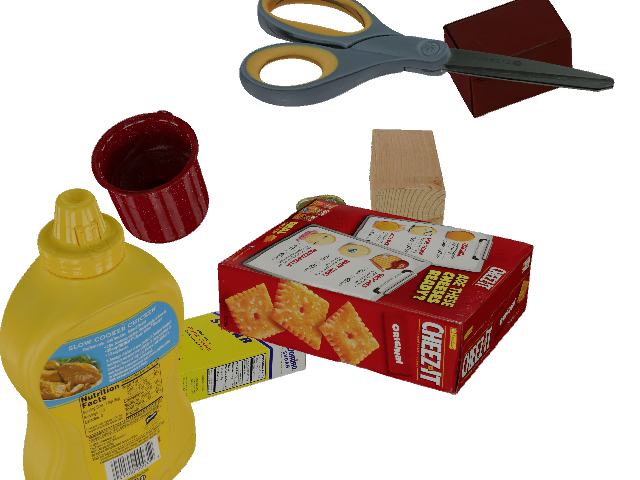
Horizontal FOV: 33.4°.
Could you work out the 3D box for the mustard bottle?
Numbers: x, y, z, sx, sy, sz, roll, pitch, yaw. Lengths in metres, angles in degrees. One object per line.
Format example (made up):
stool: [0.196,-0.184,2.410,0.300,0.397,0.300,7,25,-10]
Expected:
mustard bottle: [-0.116,0.058,0.554,0.096,0.192,0.058,-24,43,-30]

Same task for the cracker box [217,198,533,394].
cracker box: [0.047,0.040,0.887,0.214,0.072,0.163,13,27,26]

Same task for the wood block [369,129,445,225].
wood block: [0.117,-0.075,1.481,0.091,0.090,0.206,2,28,0]

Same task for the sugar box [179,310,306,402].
sugar box: [-0.111,0.113,1.071,0.175,0.048,0.093,-16,33,-28]

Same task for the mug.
mug: [-0.144,-0.061,0.944,0.093,0.117,0.081,-2,-36,7]

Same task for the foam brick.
foam brick: [0.135,-0.134,0.768,0.078,0.051,0.053,-19,-37,-2]

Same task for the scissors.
scissors: [0.043,-0.088,0.569,0.202,0.096,0.016,25,-32,23]

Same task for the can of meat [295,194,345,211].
can of meat: [0.010,0.011,1.207,0.057,0.084,0.102,-11,37,-18]
